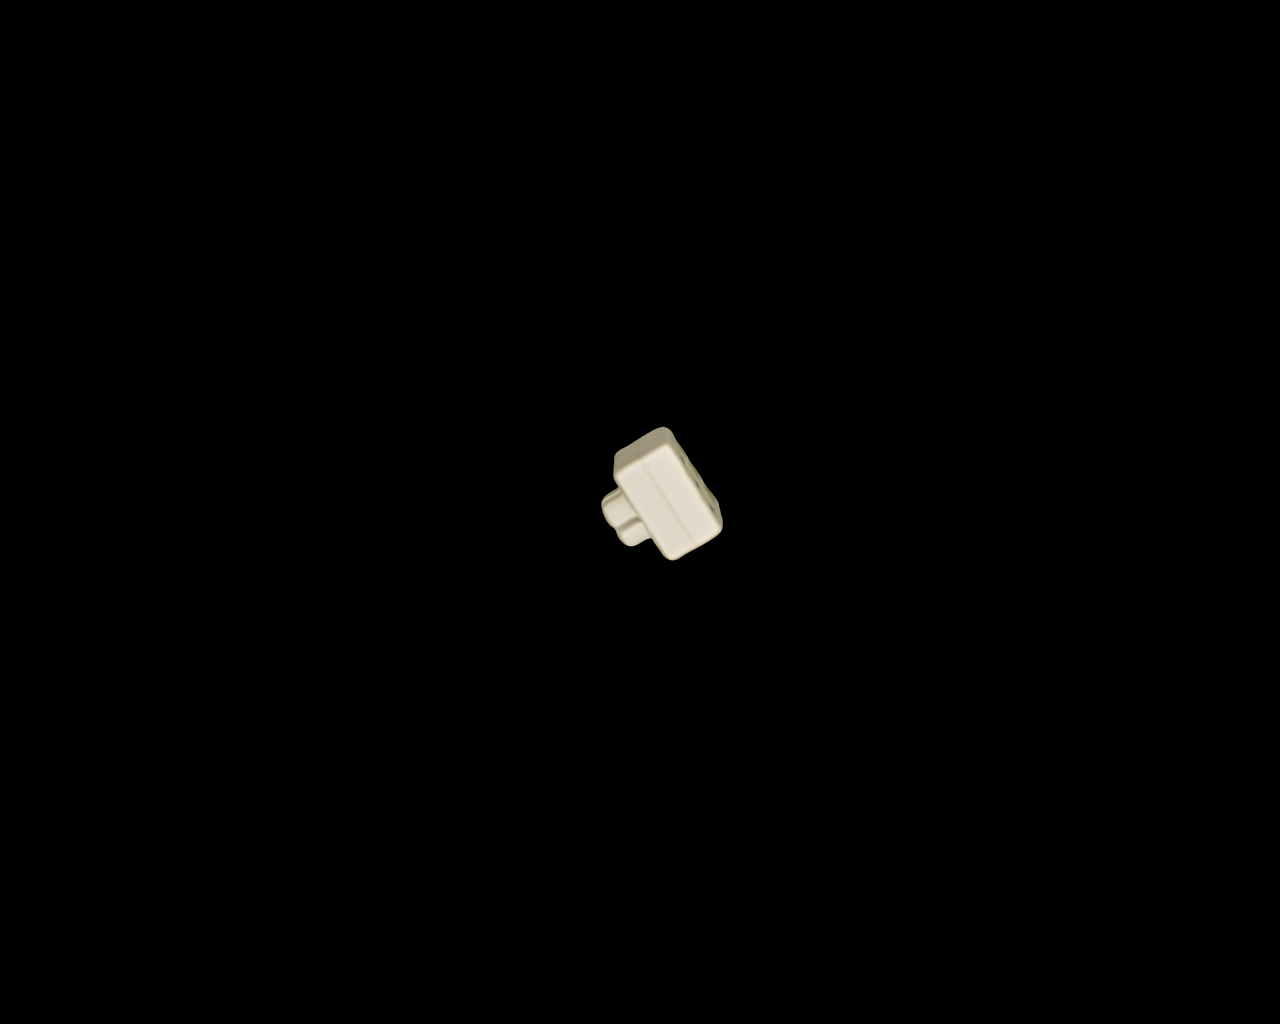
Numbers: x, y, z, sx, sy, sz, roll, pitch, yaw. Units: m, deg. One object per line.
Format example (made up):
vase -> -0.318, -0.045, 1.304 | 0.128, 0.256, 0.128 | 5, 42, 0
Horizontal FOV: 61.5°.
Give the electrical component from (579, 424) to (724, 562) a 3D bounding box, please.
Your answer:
electrical component -> 0.001, -0.003, 0.650 | 0.076, 0.065, 0.047 | -30, 16, 9
